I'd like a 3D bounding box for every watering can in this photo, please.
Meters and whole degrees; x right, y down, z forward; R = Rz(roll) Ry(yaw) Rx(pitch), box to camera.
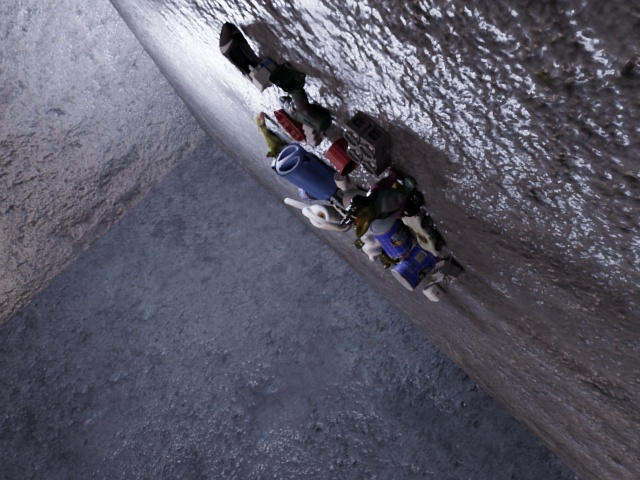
[{"bbox_3d":[0.007,-0.117,2.317,0.224,0.103,0.352,8,-163,-41],"label":"watering can"}]

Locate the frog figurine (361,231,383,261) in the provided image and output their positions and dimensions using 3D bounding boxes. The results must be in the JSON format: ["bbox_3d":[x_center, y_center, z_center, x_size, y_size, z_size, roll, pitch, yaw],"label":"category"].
[{"bbox_3d":[0.206,-0.001,1.912,0.122,0.160,0.137,-2,177,39],"label":"frog figurine"}]

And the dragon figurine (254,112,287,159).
[{"bbox_3d":[-0.189,-0.410,2.272,0.247,0.122,0.402,61,180,31],"label":"dragon figurine"}]
